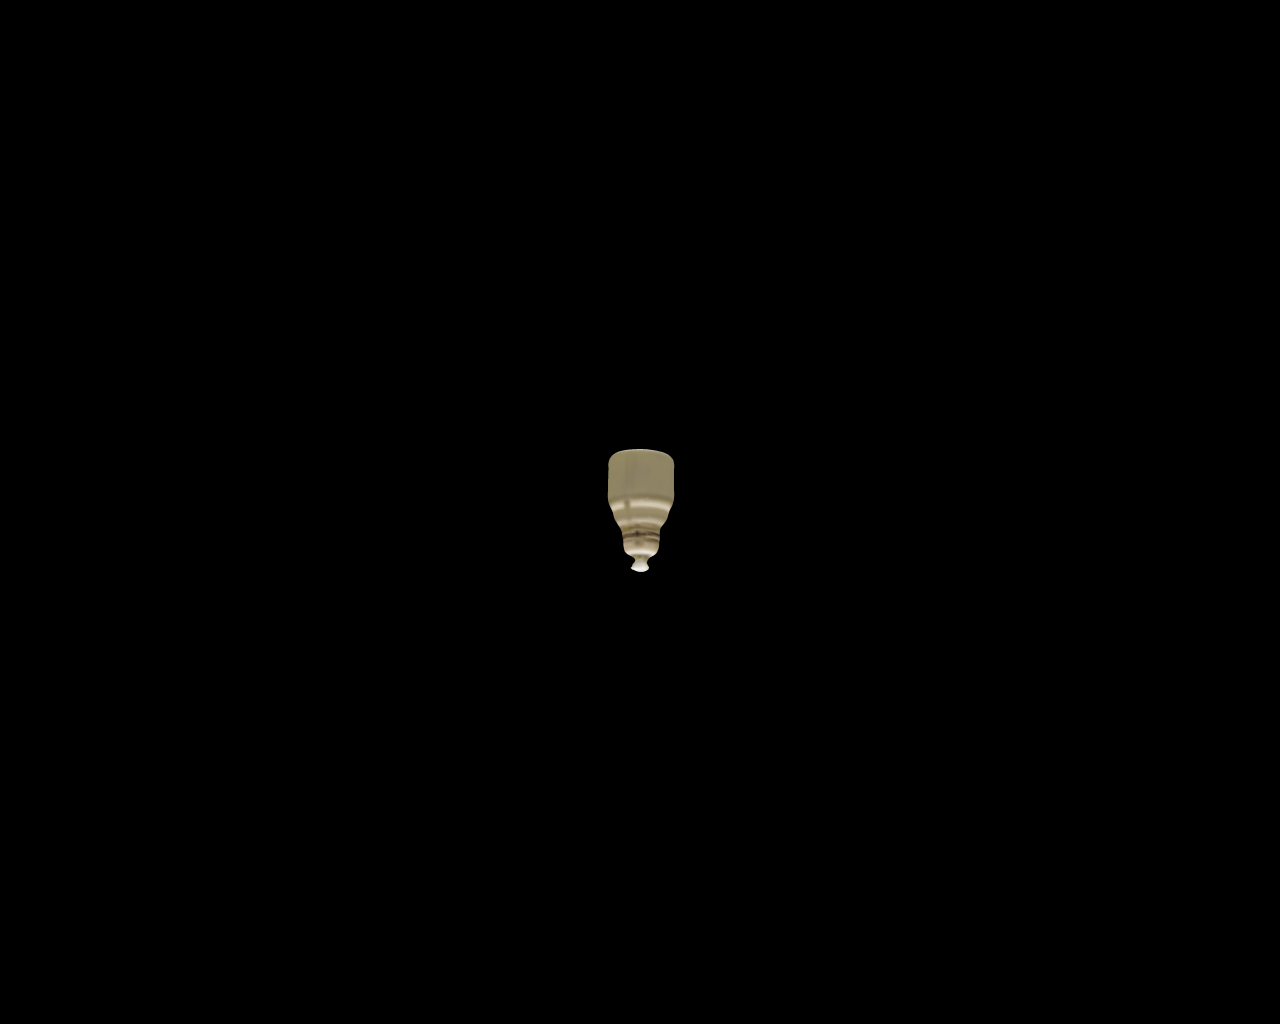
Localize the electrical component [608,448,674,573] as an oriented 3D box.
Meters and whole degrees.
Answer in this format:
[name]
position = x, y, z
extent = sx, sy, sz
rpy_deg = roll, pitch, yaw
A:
[electrical component]
position = 0.001, -0.003, 0.650
extent = 0.040, 0.078, 0.040
rpy_deg = 0, -13, 0
